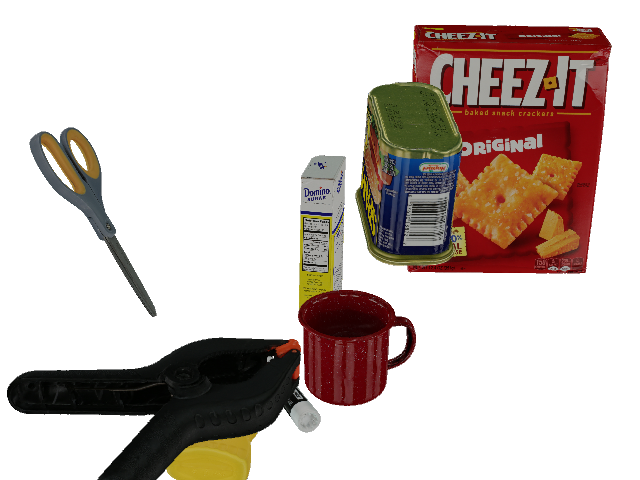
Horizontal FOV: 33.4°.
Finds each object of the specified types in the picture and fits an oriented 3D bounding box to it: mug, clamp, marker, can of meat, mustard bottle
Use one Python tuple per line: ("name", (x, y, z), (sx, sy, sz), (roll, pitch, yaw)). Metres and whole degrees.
("mug", (0.036, 0.104, 1.036), (0.117, 0.081, 0.093), (-8, 28, -15))
("clamp", (-0.078, 0.097, 0.602), (0.171, 0.039, 0.120), (-12, 38, -25))
("marker", (-0.032, 0.111, 0.831), (0.020, 0.020, 0.121), (0, 21, -25))
("can of meat", (0.058, -0.046, 0.702), (0.057, 0.084, 0.102), (-1, 34, -6))
("mustard bottle", (-0.123, 0.223, 1.297), (0.096, 0.058, 0.191), (3, 23, 4))

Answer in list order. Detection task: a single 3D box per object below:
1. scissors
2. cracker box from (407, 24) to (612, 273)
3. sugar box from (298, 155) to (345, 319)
("scissors", (-0.206, -0.027, 1.021), (0.016, 0.201, 0.096), (-24, 26, 21))
("cracker box", (0.160, -0.077, 0.943), (0.164, 0.214, 0.072), (1, 24, 3))
("sugar box", (0.002, -0.003, 1.243), (0.048, 0.176, 0.093), (2, 20, 9))
